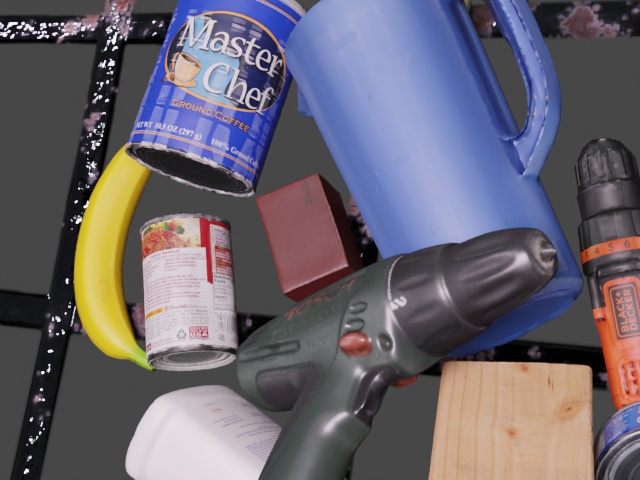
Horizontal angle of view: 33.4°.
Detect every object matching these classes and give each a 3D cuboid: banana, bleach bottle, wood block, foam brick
[{"bbox_3d":[-0.158,0.009,0.834,0.069,0.037,0.198,-4,73,2],"label":"banana"},{"bbox_3d":[-0.002,0.185,0.680,0.251,0.102,0.068,31,104,27],"label":"bleach bottle"},{"bbox_3d":[0.105,0.172,0.589,0.090,0.091,0.206,1,40,12],"label":"wood block"},{"bbox_3d":[-0.005,0.001,0.767,0.053,0.051,0.078,-22,67,13],"label":"foam brick"}]

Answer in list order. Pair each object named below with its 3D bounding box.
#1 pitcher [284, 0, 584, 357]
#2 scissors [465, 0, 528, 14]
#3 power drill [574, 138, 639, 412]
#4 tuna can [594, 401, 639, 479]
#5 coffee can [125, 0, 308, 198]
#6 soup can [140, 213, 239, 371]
[{"bbox_3d":[0.084,-0.056,0.705,0.145,0.149,0.243,-20,70,-8],"label":"pitcher"},{"bbox_3d":[0.082,-0.235,0.825,0.096,0.016,0.202,-41,64,5],"label":"scissors"},{"bbox_3d":[0.254,0.008,0.651,0.188,0.057,0.184,-14,75,27],"label":"power drill"},{"bbox_3d":[0.205,0.138,0.629,0.086,0.033,0.086,5,111,13],"label":"tuna can"},{"bbox_3d":[-0.075,-0.115,0.800,0.103,0.102,0.140,13,79,24],"label":"coffee can"},{"bbox_3d":[-0.095,0.039,0.781,0.069,0.068,0.102,-12,71,17],"label":"soup can"}]
